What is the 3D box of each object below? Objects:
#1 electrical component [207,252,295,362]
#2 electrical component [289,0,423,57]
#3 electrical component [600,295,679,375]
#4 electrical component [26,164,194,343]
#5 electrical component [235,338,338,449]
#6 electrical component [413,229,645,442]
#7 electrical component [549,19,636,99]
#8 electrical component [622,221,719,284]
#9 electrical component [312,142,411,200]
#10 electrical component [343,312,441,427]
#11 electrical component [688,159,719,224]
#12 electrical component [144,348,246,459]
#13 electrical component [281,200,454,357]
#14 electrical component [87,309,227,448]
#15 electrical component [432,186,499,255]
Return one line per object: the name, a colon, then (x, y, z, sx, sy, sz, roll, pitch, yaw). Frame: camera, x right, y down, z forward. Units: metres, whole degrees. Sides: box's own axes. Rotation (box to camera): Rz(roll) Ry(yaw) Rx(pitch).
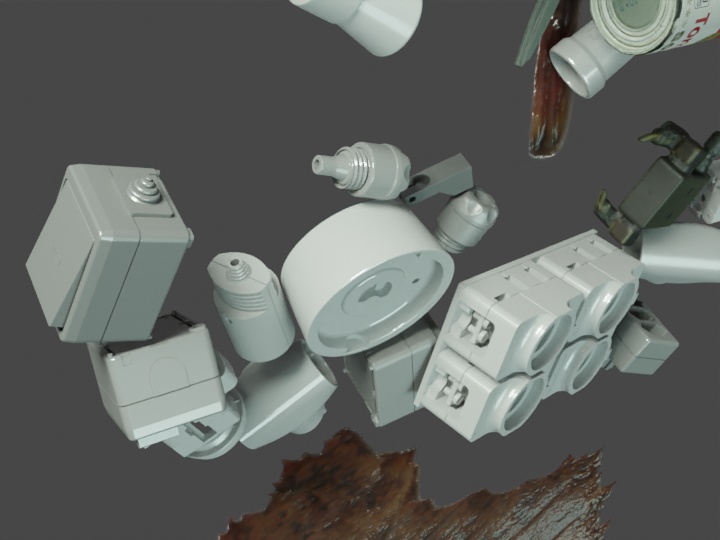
electrical component: (-0.071, 0.019, 0.691, 0.043, 0.043, 0.081, -26, 143, -9)
electrical component: (-0.005, -0.143, 0.559, 0.065, 0.044, 0.044, 17, 121, -41)
electrical component: (0.209, 0.058, 0.907, 0.047, 0.083, 0.075, 9, 126, -42)
electrical component: (-0.138, -0.013, 0.588, 0.061, 0.061, 0.096, 0, 132, -37)
electrical component: (-0.052, 0.097, 0.791, 0.077, 0.044, 0.079, -38, 143, 6)
electrical component: (0.134, 0.047, 0.801, 0.186, 0.060, 0.105, -19, 136, -47)
electrical component: (0.150, -0.138, 0.680, 0.046, 0.040, 0.040, -40, 143, 0)
electrical component: (0.254, -0.010, 0.889, 0.077, 0.043, 0.079, 4, 167, -8)
electrical component: (-0.001, -0.062, 0.658, 0.061, 0.035, 0.035, 3, 131, -35)
electrical component: (0.025, 0.066, 0.798, 0.061, 0.061, 0.096, -23, 142, -14)
electrical component: (0.300, -0.069, 0.865, 0.064, 0.042, 0.081, -16, 140, -19)
electrical component: (-0.113, 0.095, 0.733, 0.078, 0.058, 0.057, -34, 141, 2)
electrical component: (0.000, 0.000, 0.702, 0.108, 0.060, 0.108, -25, 152, -14)
electrical component: (-0.127, 0.065, 0.662, 0.062, 0.096, 0.061, -17, 102, -21)
electrical component: (0.067, -0.028, 0.746, 0.035, 0.035, 0.061, 8, 130, -41)
